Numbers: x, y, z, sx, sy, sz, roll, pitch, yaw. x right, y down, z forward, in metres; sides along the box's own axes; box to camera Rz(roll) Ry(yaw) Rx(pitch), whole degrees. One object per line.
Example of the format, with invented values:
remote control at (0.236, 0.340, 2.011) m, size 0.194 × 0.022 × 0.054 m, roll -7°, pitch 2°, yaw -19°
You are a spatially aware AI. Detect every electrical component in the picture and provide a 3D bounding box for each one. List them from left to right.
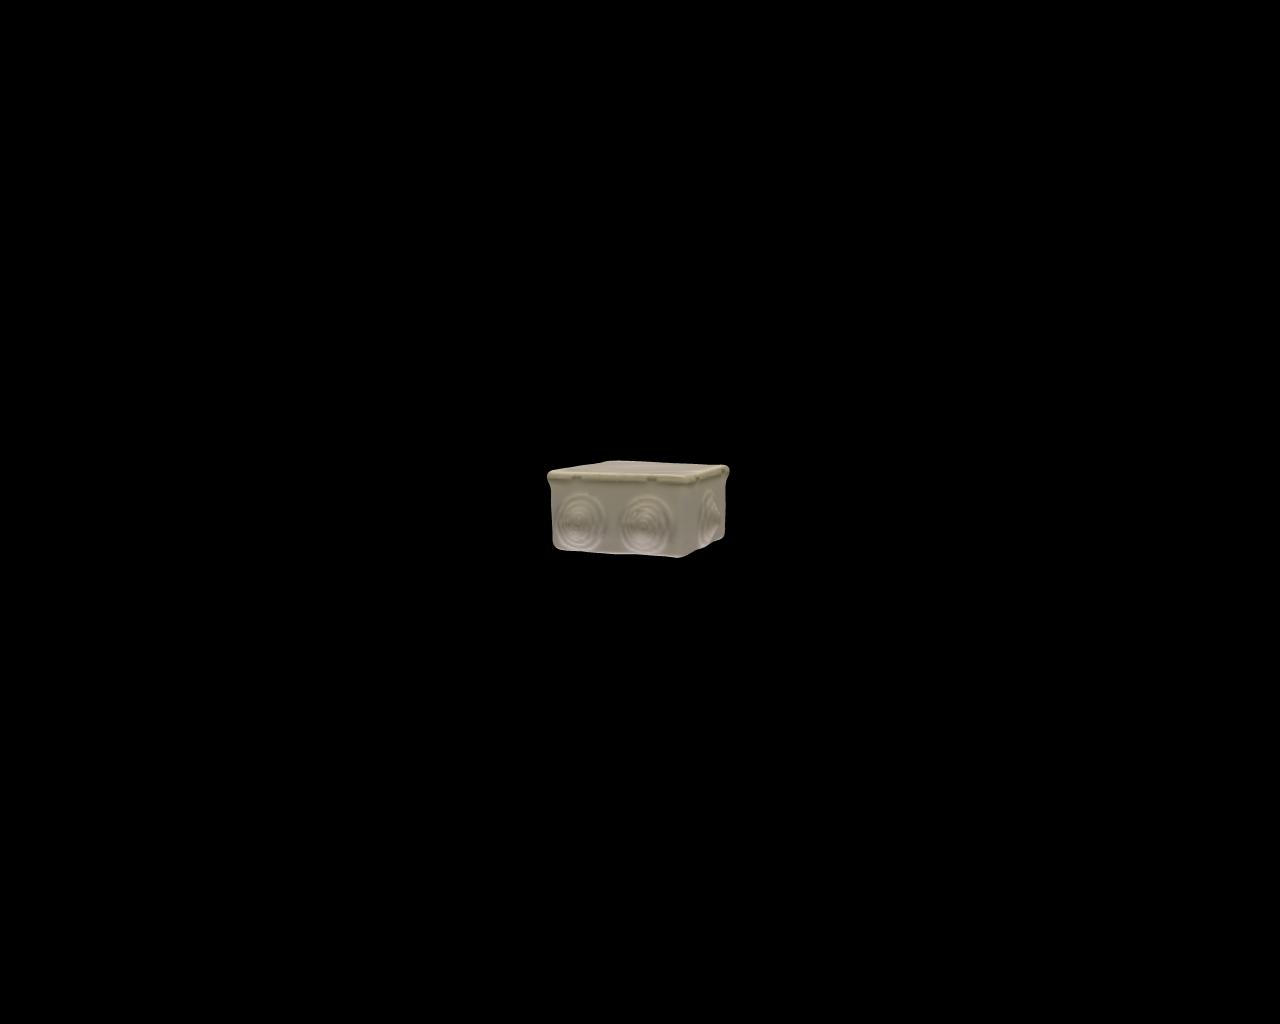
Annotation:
electrical component at (0.001, -0.003, 0.650) m, size 0.100 × 0.048 × 0.100 m, roll 3°, pitch 8°, yaw 22°
